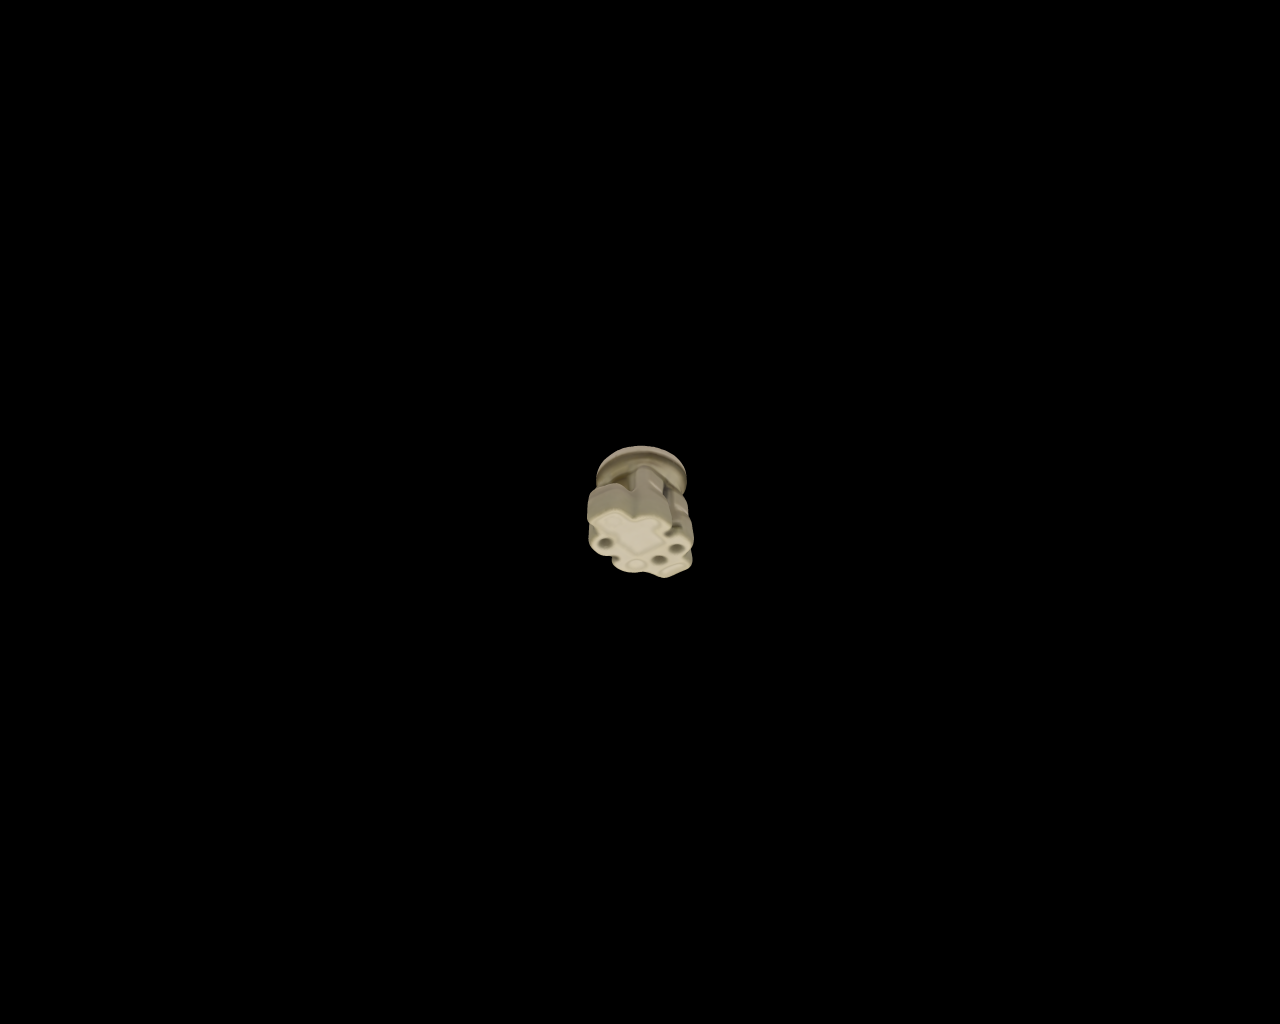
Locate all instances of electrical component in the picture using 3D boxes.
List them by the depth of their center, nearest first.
[{"bbox_3d":[0.001,-0.003,0.650,0.058,0.057,0.078,-25,-44,28],"label":"electrical component"}]
